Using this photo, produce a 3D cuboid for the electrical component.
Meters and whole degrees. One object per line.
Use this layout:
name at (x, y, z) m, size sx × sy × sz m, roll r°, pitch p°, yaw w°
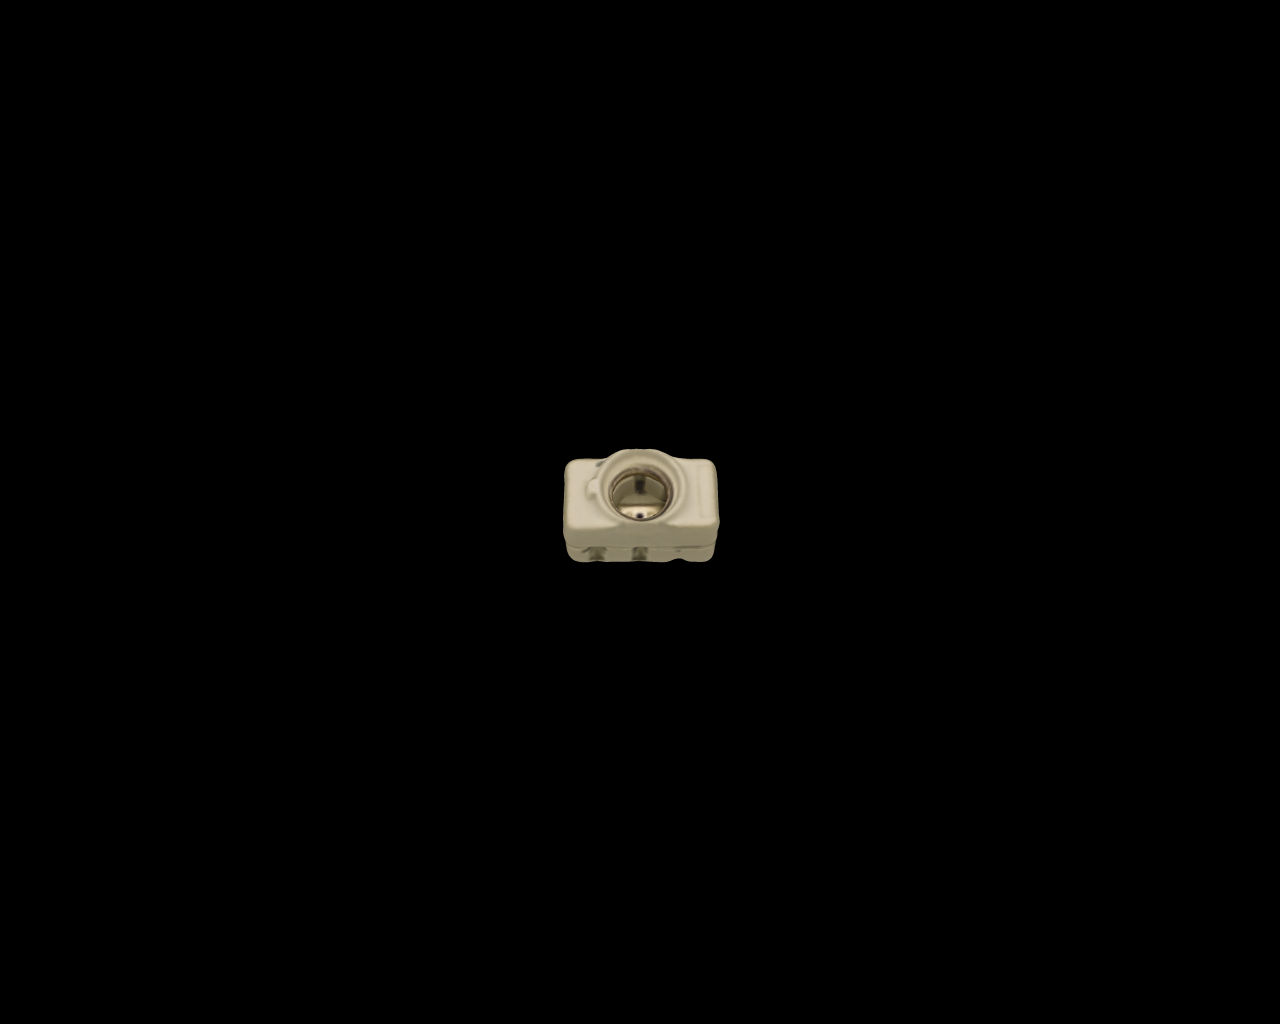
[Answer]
electrical component at (0.001, -0.003, 0.650) m, size 0.089 × 0.050 × 0.055 m, roll 0°, pitch -28°, yaw 0°
